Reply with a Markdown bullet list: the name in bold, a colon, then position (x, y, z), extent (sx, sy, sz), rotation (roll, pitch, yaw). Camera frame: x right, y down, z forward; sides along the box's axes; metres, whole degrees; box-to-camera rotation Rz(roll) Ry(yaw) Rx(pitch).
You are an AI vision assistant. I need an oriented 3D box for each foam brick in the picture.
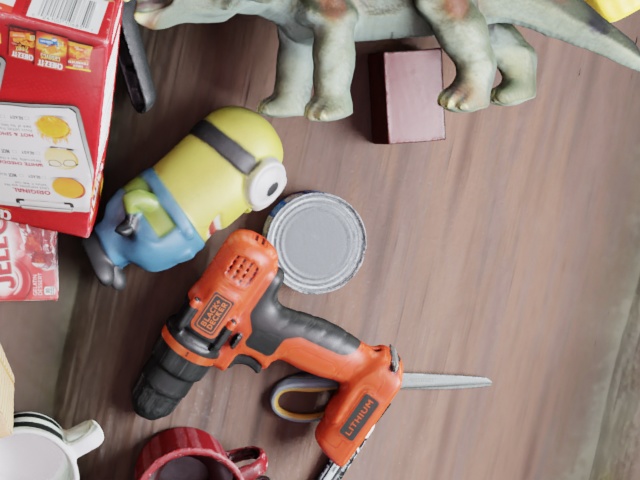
- **foam brick**: position (0.073, -0.120, 0.893), extent (0.051, 0.053, 0.078), rotation (-5, 99, -11)

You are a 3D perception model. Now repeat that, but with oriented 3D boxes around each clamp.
- **clamp**: position (-0.162, -0.185, 0.829), extent (0.120, 0.039, 0.171), rotation (28, 76, -39)

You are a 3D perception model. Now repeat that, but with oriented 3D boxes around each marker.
- **marker**: position (0.025, 0.183, 0.931), extent (0.020, 0.020, 0.121), rotation (30, 99, -15)

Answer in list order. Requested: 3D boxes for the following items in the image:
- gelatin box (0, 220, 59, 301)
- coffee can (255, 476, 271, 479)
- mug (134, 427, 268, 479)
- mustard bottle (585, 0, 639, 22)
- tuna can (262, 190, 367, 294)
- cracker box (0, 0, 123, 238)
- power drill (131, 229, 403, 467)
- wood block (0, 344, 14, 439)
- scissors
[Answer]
- **gelatin box**: position (-0.246, 0.004, 0.849), extent (0.073, 0.030, 0.089), rotation (0, 97, -13)
- **coffee can**: position (-0.022, 0.281, 0.899), extent (0.140, 0.103, 0.103), rotation (41, 87, -14)
- **mug**: position (-0.099, 0.199, 0.881), extent (0.117, 0.081, 0.093), rotation (-23, 102, -9)
- **mustard bottle**: position (0.234, -0.288, 0.904), extent (0.096, 0.058, 0.191), rotation (-32, 102, -7)
- **tuna can**: position (-0.006, 0.001, 0.901), extent (0.086, 0.034, 0.086), rotation (-2, 98, -12)
- **cracker box**: position (-0.229, -0.104, 0.746), extent (0.164, 0.214, 0.072), rotation (13, 53, -7)
- **power drill**: position (-0.041, 0.108, 0.876), extent (0.187, 0.057, 0.184), rotation (32, 106, -10)
- **wood block**: position (-0.345, 0.120, 0.798), extent (0.206, 0.090, 0.091), rotation (-17, 116, -7)
- **scissors**: position (0.051, 0.106, 0.936), extent (0.201, 0.016, 0.096), rotation (-12, 101, -11)
